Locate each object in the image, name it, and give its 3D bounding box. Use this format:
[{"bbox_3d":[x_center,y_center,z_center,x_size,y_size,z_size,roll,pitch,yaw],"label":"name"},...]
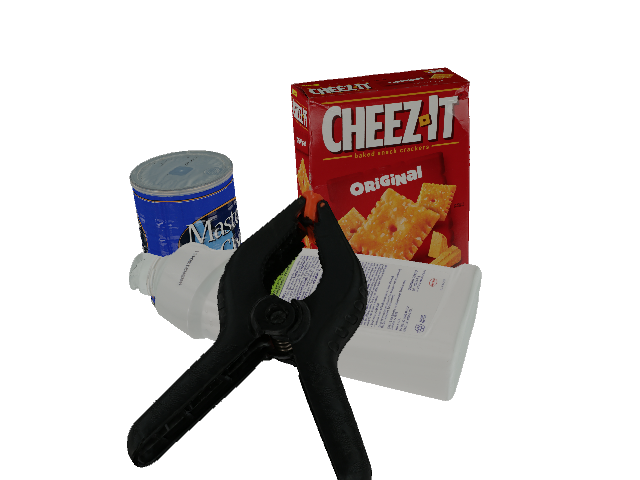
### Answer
[{"bbox_3d":[0.062,-0.051,1.049,0.164,0.214,0.072,-8,22,-14],"label":"cracker box"},{"bbox_3d":[-0.132,-0.008,1.086,0.103,0.140,0.103,-4,26,2],"label":"coffee can"},{"bbox_3d":[-0.012,0.054,0.544,0.120,0.171,0.039,19,-27,11],"label":"clamp"},{"bbox_3d":[-0.016,0.043,0.780,0.251,0.068,0.102,12,43,13],"label":"bleach bottle"}]
